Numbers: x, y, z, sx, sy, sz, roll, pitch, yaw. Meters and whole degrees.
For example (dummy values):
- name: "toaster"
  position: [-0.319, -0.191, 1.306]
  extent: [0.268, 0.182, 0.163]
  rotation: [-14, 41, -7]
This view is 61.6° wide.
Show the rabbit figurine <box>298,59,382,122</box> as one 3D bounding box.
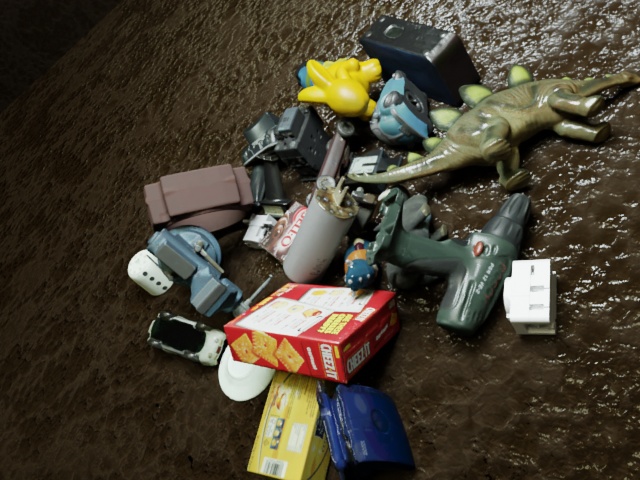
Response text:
- name: "rabbit figurine"
  position: [0.046, -0.290, 1.028]
  extent: [0.173, 0.162, 0.121]
  rotation: [-93, 21, -59]

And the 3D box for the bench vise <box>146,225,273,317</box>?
- name: "bench vise"
  position: [-0.218, 0.049, 1.030]
  extent: [0.128, 0.223, 0.241]
  rotation: [-59, 11, 9]

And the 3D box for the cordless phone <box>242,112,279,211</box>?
- name: "cordless phone"
  position: [-0.115, -0.161, 1.138]
  extent: [0.147, 0.088, 0.184]
  rotation: [-23, 54, 51]

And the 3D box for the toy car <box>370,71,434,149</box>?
- name: "toy car"
  position: [0.142, -0.234, 1.006]
  extent: [0.103, 0.109, 0.162]
  rotation: [-36, 33, 34]

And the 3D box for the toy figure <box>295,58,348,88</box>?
- name: "toy figure"
  position: [0.017, -0.348, 1.192]
  extent: [0.180, 0.082, 0.089]
  rotation: [22, 85, 39]

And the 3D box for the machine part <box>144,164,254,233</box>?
- name: "machine part"
  position: [-0.238, -0.069, 1.067]
  extent: [0.201, 0.201, 0.087]
  rotation: [-12, 81, -17]

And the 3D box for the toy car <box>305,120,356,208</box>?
- name: "toy car"
  position: [0.025, -0.144, 1.037]
  extent: [0.089, 0.053, 0.202]
  rotation: [120, 171, -62]

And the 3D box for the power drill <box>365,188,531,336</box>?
- name: "power drill"
  position: [0.179, 0.002, 0.757]
  extent: [0.232, 0.207, 0.086]
  rotation: [-68, 13, -12]

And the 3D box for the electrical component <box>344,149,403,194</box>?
- name: "electrical component"
  position: [0.104, -0.127, 0.990]
  extent: [0.119, 0.047, 0.075]
  rotation: [-2, 59, 35]

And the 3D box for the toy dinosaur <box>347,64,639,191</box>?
- name: "toy dinosaur"
  position: [0.273, -0.170, 0.859]
  extent: [0.472, 0.104, 0.199]
  rotation: [-23, 39, 5]

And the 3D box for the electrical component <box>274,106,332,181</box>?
- name: "electrical component"
  position: [-0.035, -0.200, 1.082]
  extent: [0.058, 0.134, 0.115]
  rotation: [-2, 59, 32]

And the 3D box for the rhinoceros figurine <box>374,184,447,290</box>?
- name: "rhinoceros figurine"
  position: [0.142, -0.008, 0.866]
  extent: [0.112, 0.073, 0.190]
  rotation: [-24, 49, 35]

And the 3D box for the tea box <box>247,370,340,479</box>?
- name: "tea box"
  position: [-0.030, 0.266, 0.787]
  extent: [0.098, 0.068, 0.169]
  rotation: [-2, 57, 34]

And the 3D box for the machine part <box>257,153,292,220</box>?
- name: "machine part"
  position: [-0.095, -0.105, 1.076]
  extent: [0.084, 0.138, 0.039]
  rotation: [4, 19, 42]

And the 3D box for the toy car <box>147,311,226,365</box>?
- name: "toy car"
  position: [-0.258, 0.186, 1.021]
  extent: [0.202, 0.056, 0.073]
  rotation: [6, 70, 40]

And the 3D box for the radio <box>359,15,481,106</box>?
- name: "radio"
  position: [0.185, -0.348, 1.032]
  extent: [0.073, 0.131, 0.230]
  rotation: [-50, 44, -2]

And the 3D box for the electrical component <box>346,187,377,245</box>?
- name: "electrical component"
  position: [0.065, -0.044, 0.925]
  extent: [0.045, 0.102, 0.078]
  rotation: [30, 69, 8]

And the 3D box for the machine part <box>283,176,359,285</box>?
- name: "machine part"
  position: [-0.002, -0.003, 0.896]
  extent: [0.079, 0.079, 0.243]
  rotation: [-107, 34, -42]

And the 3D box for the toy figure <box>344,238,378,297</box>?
- name: "toy figure"
  position: [0.064, 0.037, 0.846]
  extent: [0.058, 0.064, 0.154]
  rotation: [-34, 11, 12]

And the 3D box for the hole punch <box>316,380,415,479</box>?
- name: "hole punch"
  position: [0.058, 0.253, 0.707]
  extent: [0.092, 0.115, 0.142]
  rotation: [-23, 49, 10]
